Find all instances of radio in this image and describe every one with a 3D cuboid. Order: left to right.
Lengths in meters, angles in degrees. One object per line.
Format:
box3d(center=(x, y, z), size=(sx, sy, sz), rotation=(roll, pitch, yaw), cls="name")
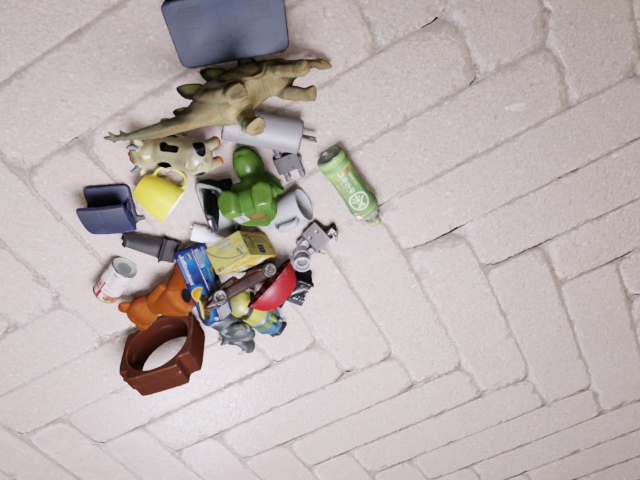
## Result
box3d(center=(-0.175, -0.419, 1.040), size=(0.230, 0.073, 0.130), rotation=(-10, 125, 3), cls="radio")

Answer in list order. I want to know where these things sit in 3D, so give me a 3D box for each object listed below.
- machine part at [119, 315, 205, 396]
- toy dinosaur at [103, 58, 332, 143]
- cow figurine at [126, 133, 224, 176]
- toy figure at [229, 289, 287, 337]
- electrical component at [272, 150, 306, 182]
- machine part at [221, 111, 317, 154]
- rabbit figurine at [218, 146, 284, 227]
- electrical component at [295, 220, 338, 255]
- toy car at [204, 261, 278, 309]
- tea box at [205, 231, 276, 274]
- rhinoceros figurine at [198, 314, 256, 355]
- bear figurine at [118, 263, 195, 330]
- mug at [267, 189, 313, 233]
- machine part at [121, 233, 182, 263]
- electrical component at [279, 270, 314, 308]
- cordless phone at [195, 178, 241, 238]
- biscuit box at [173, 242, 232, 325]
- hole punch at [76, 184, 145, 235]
box3d(center=(-0.407, 0.294, 1.404), size=(0.201, 0.202, 0.087), rotation=(-18, 126, 6), cls="machine part")
box3d(center=(-0.175, -0.272, 1.037), size=(0.471, 0.199, 0.104), rotation=(-29, 128, -26), cls="toy dinosaur")
box3d(center=(-0.320, -0.182, 1.143), size=(0.195, 0.127, 0.085), rotation=(14, 122, 18), cls="cow figurine")
box3d(center=(-0.167, 0.196, 1.431), size=(0.082, 0.089, 0.180), rotation=(-37, 116, 12), cls="toy figure")
box3d(center=(-0.073, -0.179, 1.236), size=(0.063, 0.021, 0.093), rotation=(-21, 122, 8), cls="electrical component")
box3d(center=(-0.124, -0.237, 1.159), size=(0.243, 0.079, 0.079), rotation=(9, 122, -12), cls="machine part")
box3d(center=(-0.142, -0.125, 1.197), size=(0.121, 0.170, 0.159), rotation=(-18, 160, 22), cls="rabbit figurine")
box3d(center=(-0.002, -0.006, 1.347), size=(0.078, 0.045, 0.102), rotation=(41, 111, 4), cls="electrical component")
box3d(center=(-0.191, 0.107, 1.293), size=(0.202, 0.089, 0.053), rotation=(-28, 91, -22), cls="toy car")
box3d(center=(-0.184, 0.030, 1.275), size=(0.098, 0.169, 0.068), rotation=(-29, 80, 11), cls="tea box")
box3d(center=(-0.245, 0.243, 1.464), size=(0.112, 0.073, 0.190), rotation=(-38, 118, 16), cls="rhinoceros figurine")
box3d(center=(-0.406, 0.152, 1.382), size=(0.196, 0.132, 0.120), rotation=(-18, 124, 28), cls="bear figurine")
box3d(center=(-0.080, -0.055, 1.272), size=(0.107, 0.110, 0.080), rotation=(-23, 133, 26), cls="mug")
box3d(center=(-0.418, 0.014, 1.319), size=(0.139, 0.039, 0.084), rotation=(18, 125, -18), cls="machine part")
box3d(center=(-0.064, 0.135, 1.412), size=(0.048, 0.075, 0.119), rotation=(22, 114, -18), cls="electrical component")
box3d(center=(-0.227, -0.047, 1.211), size=(0.089, 0.184, 0.146), rotation=(-14, 123, -2), cls="cordless phone")
box3d(center=(-0.291, 0.107, 1.337), size=(0.063, 0.059, 0.202), rotation=(-15, 103, 23), cls="biscuit box")
box3d(center=(-0.487, -0.057, 1.237), size=(0.142, 0.092, 0.115), rotation=(-8, 127, -5), cls="hole punch")
